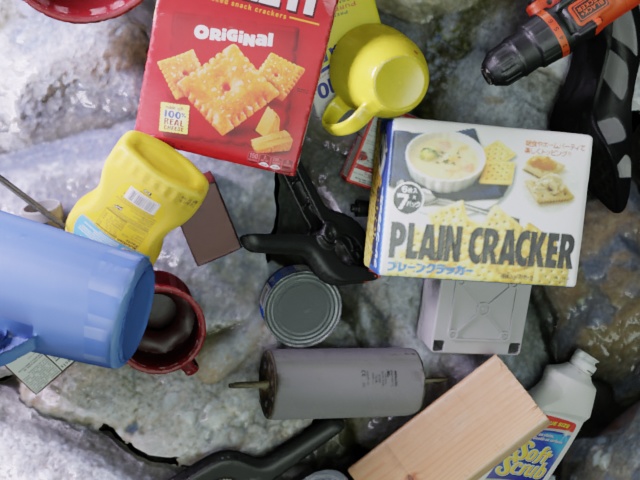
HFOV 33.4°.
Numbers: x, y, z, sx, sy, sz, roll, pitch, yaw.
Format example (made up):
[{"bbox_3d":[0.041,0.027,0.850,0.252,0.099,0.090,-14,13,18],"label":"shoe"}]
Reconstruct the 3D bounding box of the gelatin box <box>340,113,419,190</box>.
[{"bbox_3d":[0.071,-0.093,1.124,0.073,0.030,0.089,18,102,-18],"label":"gelatin box"}]

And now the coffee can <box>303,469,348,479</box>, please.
[{"bbox_3d":[0.029,0.335,1.170,0.103,0.103,0.140,-40,116,1],"label":"coffee can"}]

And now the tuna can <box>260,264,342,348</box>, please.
[{"bbox_3d":[-0.021,0.070,1.147,0.086,0.034,0.086,-3,106,-12],"label":"tuna can"}]

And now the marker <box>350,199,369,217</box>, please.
[{"bbox_3d":[0.092,-0.033,1.150,0.121,0.020,0.020,1,105,-14],"label":"marker"}]

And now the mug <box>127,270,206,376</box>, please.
[{"bbox_3d":[-0.161,0.089,1.096,0.093,0.081,0.117,-36,110,-1],"label":"mug"}]

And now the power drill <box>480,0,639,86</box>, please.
[{"bbox_3d":[0.203,-0.267,1.057,0.184,0.057,0.187,-33,89,-2],"label":"power drill"}]

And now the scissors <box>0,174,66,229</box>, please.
[{"bbox_3d":[-0.331,-0.082,1.019,0.016,0.096,0.201,-50,124,2],"label":"scissors"}]

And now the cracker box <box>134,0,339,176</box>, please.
[{"bbox_3d":[-0.076,-0.182,1.013,0.164,0.072,0.214,14,112,-3],"label":"cracker box"}]

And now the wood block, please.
[{"bbox_3d":[0.144,0.227,1.176,0.206,0.090,0.091,-38,72,4],"label":"wood block"}]

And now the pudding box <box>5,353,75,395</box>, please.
[{"bbox_3d":[-0.294,0.089,1.090,0.090,0.039,0.113,-40,112,0],"label":"pudding box"}]

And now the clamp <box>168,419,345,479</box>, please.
[{"bbox_3d":[-0.070,0.269,1.192,0.209,0.036,0.164,7,102,-18],"label":"clamp"}]

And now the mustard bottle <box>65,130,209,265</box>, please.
[{"bbox_3d":[-0.195,-0.014,1.046,0.096,0.058,0.192,33,125,-13],"label":"mustard bottle"}]

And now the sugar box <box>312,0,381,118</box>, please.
[{"bbox_3d":[0.010,-0.220,1.066,0.093,0.048,0.176,-22,108,-7],"label":"sugar box"}]

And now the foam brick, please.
[{"bbox_3d":[-0.118,-0.022,1.090,0.051,0.053,0.078,-23,110,-6],"label":"foam brick"}]

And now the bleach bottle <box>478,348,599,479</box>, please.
[{"bbox_3d":[0.235,0.232,1.238,0.102,0.068,0.251,32,94,-19],"label":"bleach bottle"}]

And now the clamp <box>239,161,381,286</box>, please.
[{"bbox_3d":[-0.007,0.001,1.107,0.171,0.039,0.120,43,63,-19],"label":"clamp"}]

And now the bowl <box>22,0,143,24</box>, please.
[{"bbox_3d":[-0.222,-0.284,0.990,0.162,0.055,0.162,-3,106,-12],"label":"bowl"}]

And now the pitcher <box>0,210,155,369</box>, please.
[{"bbox_3d":[-0.286,0.047,0.984,0.243,0.145,0.149,14,90,5],"label":"pitcher"}]
